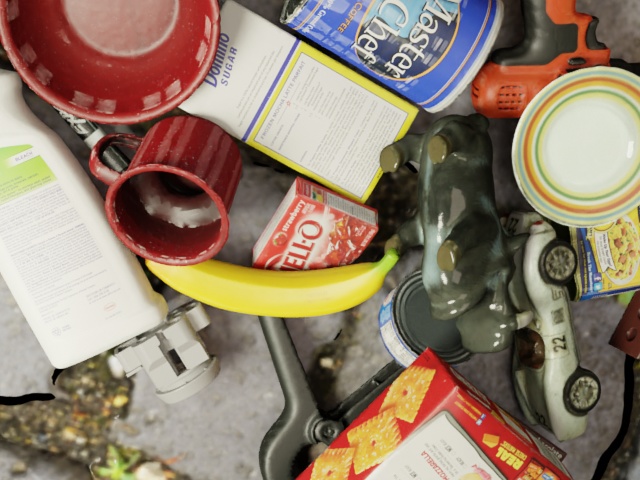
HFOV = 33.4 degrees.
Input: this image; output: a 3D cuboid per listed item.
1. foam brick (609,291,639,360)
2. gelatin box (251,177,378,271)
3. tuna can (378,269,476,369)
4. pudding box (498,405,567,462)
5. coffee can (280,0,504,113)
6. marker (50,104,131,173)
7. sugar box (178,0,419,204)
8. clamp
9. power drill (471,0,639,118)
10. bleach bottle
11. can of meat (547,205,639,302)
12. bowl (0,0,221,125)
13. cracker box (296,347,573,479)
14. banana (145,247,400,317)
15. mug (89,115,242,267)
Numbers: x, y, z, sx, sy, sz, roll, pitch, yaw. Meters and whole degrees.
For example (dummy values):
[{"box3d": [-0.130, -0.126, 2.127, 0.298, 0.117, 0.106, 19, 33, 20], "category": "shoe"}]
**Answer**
[{"box3d": [0.305, 0.074, 0.945, 0.051, 0.053, 0.078, 26, 93, -15], "category": "foam brick"}, {"box3d": [-0.006, 0.001, 0.856, 0.073, 0.030, 0.089, 23, 125, -16], "category": "gelatin box"}, {"box3d": [0.093, 0.069, 0.886, 0.086, 0.034, 0.086, 9, 64, -18], "category": "tuna can"}, {"box3d": [0.145, 0.191, 0.936, 0.113, 0.039, 0.090, 35, 91, -15], "category": "pudding box"}, {"box3d": [0.055, -0.176, 0.822, 0.140, 0.103, 0.103, 29, 92, -15], "category": "coffee can"}, {"box3d": [-0.189, -0.096, 0.824, 0.020, 0.020, 0.121, -41, 105, -3], "category": "marker"}, {"box3d": [-0.021, -0.108, 0.847, 0.176, 0.048, 0.093, 29, 94, -12], "category": "sugar box"}, {"box3d": [0.013, 0.154, 0.902, 0.164, 0.036, 0.210, 8, 94, -13], "category": "clamp"}, {"box3d": [0.219, -0.186, 0.859, 0.184, 0.057, 0.188, -3, 114, -10], "category": "power drill"}, {"box3d": [-0.213, -0.034, 0.808, 0.102, 0.068, 0.251, -25, 102, -7], "category": "bleach bottle"}, {"box3d": [0.246, -0.001, 0.918, 0.084, 0.057, 0.102, -10, 101, -9], "category": "can of meat"}, {"box3d": [-0.152, -0.170, 0.787, 0.162, 0.055, 0.162, 0, 118, 0], "category": "bowl"}, {"box3d": [0.074, 0.215, 0.861, 0.214, 0.072, 0.164, -46, 118, 8], "category": "cracker box"}, {"box3d": [-0.035, 0.031, 0.839, 0.198, 0.037, 0.069, -2, 125, 5], "category": "banana"}, {"box3d": [-0.116, -0.045, 0.804, 0.117, 0.081, 0.093, 23, 129, -7], "category": "mug"}]
